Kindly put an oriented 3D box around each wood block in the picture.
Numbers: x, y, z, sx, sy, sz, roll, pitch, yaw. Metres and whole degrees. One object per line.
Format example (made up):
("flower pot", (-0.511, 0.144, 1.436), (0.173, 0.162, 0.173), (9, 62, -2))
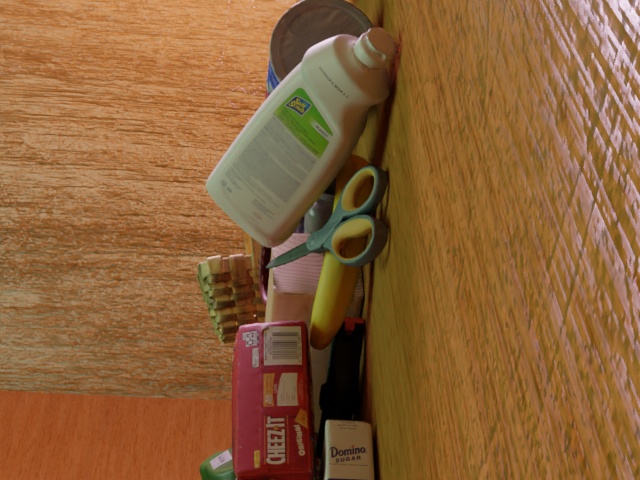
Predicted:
("wood block", (-0.012, 0.100, 1.110), (0.091, 0.090, 0.206), (-92, 7, -49))

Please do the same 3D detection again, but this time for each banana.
("banana", (0.023, 0.003, 0.984), (0.070, 0.037, 0.198), (126, 154, -75))

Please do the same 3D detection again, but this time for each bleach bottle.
("bleach bottle", (-0.006, -0.095, 0.951), (0.251, 0.102, 0.068), (-43, 6, 46))

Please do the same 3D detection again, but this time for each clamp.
("clamp", (0.018, 0.160, 1.008), (0.120, 0.039, 0.171), (-111, 24, -69))

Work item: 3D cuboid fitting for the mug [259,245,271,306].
("mug", (-0.025, 0.044, 1.269), (0.093, 0.081, 0.117), (-108, 27, -50))

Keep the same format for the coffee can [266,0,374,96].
("coffee can", (0.000, -0.169, 1.047), (0.140, 0.102, 0.103), (138, 135, -85))

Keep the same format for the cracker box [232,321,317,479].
("cracker box", (-0.040, 0.205, 0.991), (0.214, 0.072, 0.164), (89, 178, -46))

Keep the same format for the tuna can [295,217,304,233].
("tuna can", (-0.008, 0.001, 1.143), (0.086, 0.086, 0.034), (-91, 7, -47))

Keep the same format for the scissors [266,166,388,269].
("scissors", (0.007, -0.016, 0.951), (0.202, 0.016, 0.096), (2, 75, 62))

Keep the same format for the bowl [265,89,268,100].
("bowl", (-0.016, -0.181, 1.190), (0.162, 0.055, 0.162), (-52, 25, 36))

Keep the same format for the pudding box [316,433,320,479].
("pudding box", (-0.034, 0.235, 1.160), (0.039, 0.113, 0.090), (101, 170, -54))

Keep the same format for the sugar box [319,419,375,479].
("sugar box", (0.022, 0.240, 0.851), (0.176, 0.048, 0.093), (-87, 1, -48))
